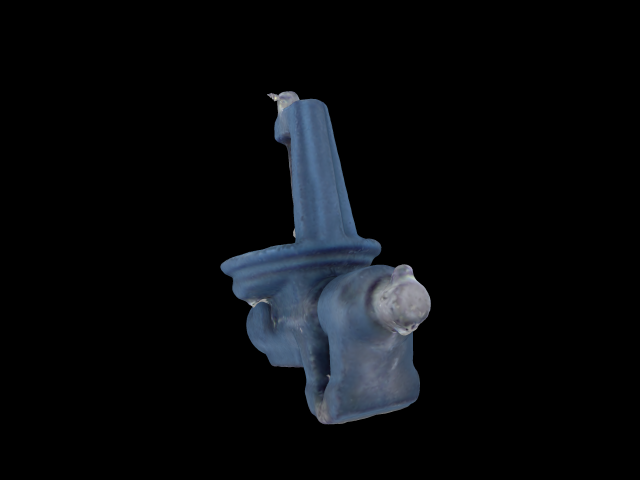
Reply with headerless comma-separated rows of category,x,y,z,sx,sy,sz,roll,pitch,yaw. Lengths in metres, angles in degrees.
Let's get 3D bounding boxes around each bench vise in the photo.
bench vise,0.012,0.000,0.408,0.206,0.220,0.122,7,10,44
